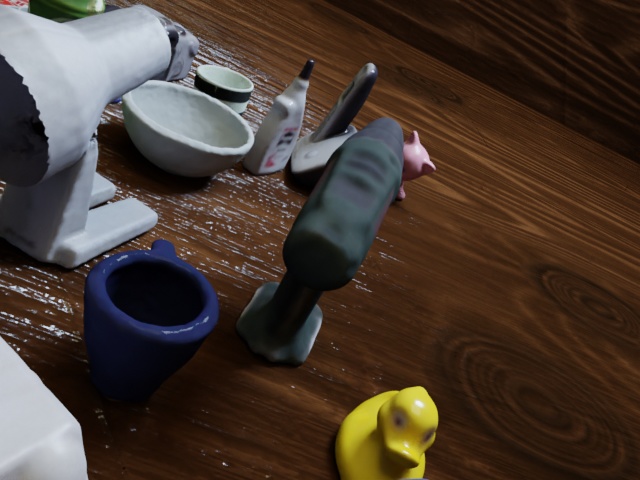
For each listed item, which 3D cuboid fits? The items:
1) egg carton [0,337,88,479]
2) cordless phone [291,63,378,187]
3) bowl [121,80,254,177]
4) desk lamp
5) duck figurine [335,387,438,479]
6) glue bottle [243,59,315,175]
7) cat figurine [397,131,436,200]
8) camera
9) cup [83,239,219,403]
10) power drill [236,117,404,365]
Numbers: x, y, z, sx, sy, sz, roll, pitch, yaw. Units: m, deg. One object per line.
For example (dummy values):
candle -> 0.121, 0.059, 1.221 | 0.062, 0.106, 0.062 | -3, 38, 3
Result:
egg carton -> -0.202, 0.108, 0.309 | 0.150, 0.069, 0.107 | 38, 29, 16
cordless phone -> 0.031, -0.170, 0.853 | 0.094, 0.185, 0.147 | 20, 29, -15
bowl -> -0.172, -0.128, 0.718 | 0.168, 0.074, 0.167 | 22, 29, -13
desk lamp -> -0.209, -0.088, 0.471 | 0.118, 0.213, 0.204 | 33, 28, 8
duck figurine -> 0.062, 0.152, 0.457 | 0.077, 0.086, 0.104 | 27, 28, -2
glue bottle -> -0.048, -0.172, 0.797 | 0.037, 0.173, 0.078 | 37, 29, 15
cat figurine -> 0.135, -0.134, 0.959 | 0.067, 0.117, 0.127 | 11, 33, -30
camera -> -0.285, -0.326, 0.913 | 0.136, 0.100, 0.143 | 34, 28, 9
cup -> -0.132, 0.061, 0.422 | 0.092, 0.095, 0.117 | 17, 30, -21
power drill -> 0.005, 0.002, 0.523 | 0.075, 0.208, 0.230 | 28, 28, -1
